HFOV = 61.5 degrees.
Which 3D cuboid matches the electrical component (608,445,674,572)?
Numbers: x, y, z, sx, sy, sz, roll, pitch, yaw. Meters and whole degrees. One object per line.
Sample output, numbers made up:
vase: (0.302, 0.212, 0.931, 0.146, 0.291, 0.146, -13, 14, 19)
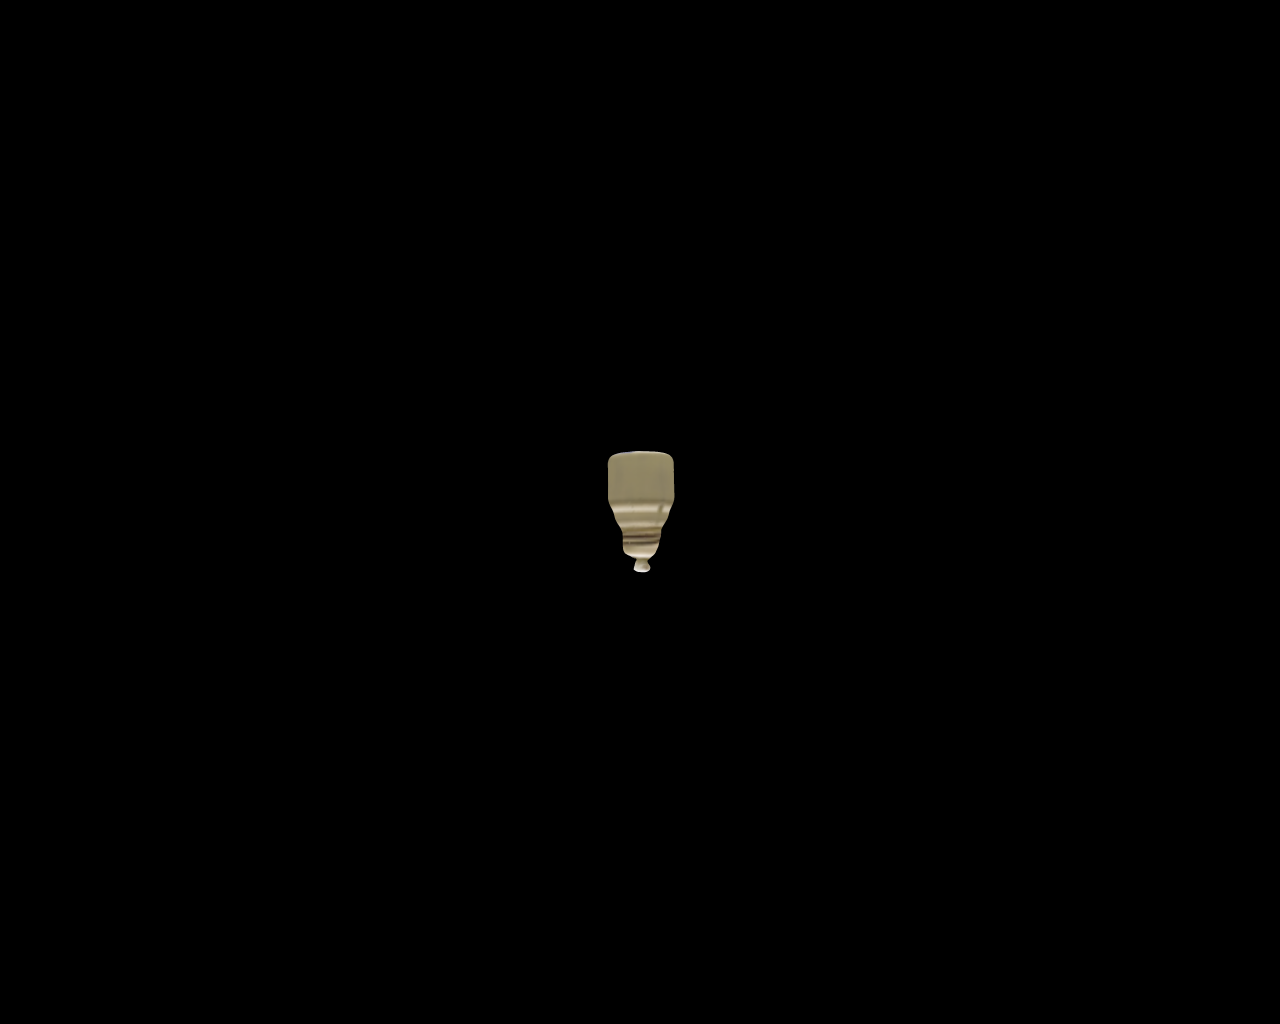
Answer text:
electrical component: (0.001, -0.003, 0.650, 0.040, 0.078, 0.040, 0, -3, 0)
